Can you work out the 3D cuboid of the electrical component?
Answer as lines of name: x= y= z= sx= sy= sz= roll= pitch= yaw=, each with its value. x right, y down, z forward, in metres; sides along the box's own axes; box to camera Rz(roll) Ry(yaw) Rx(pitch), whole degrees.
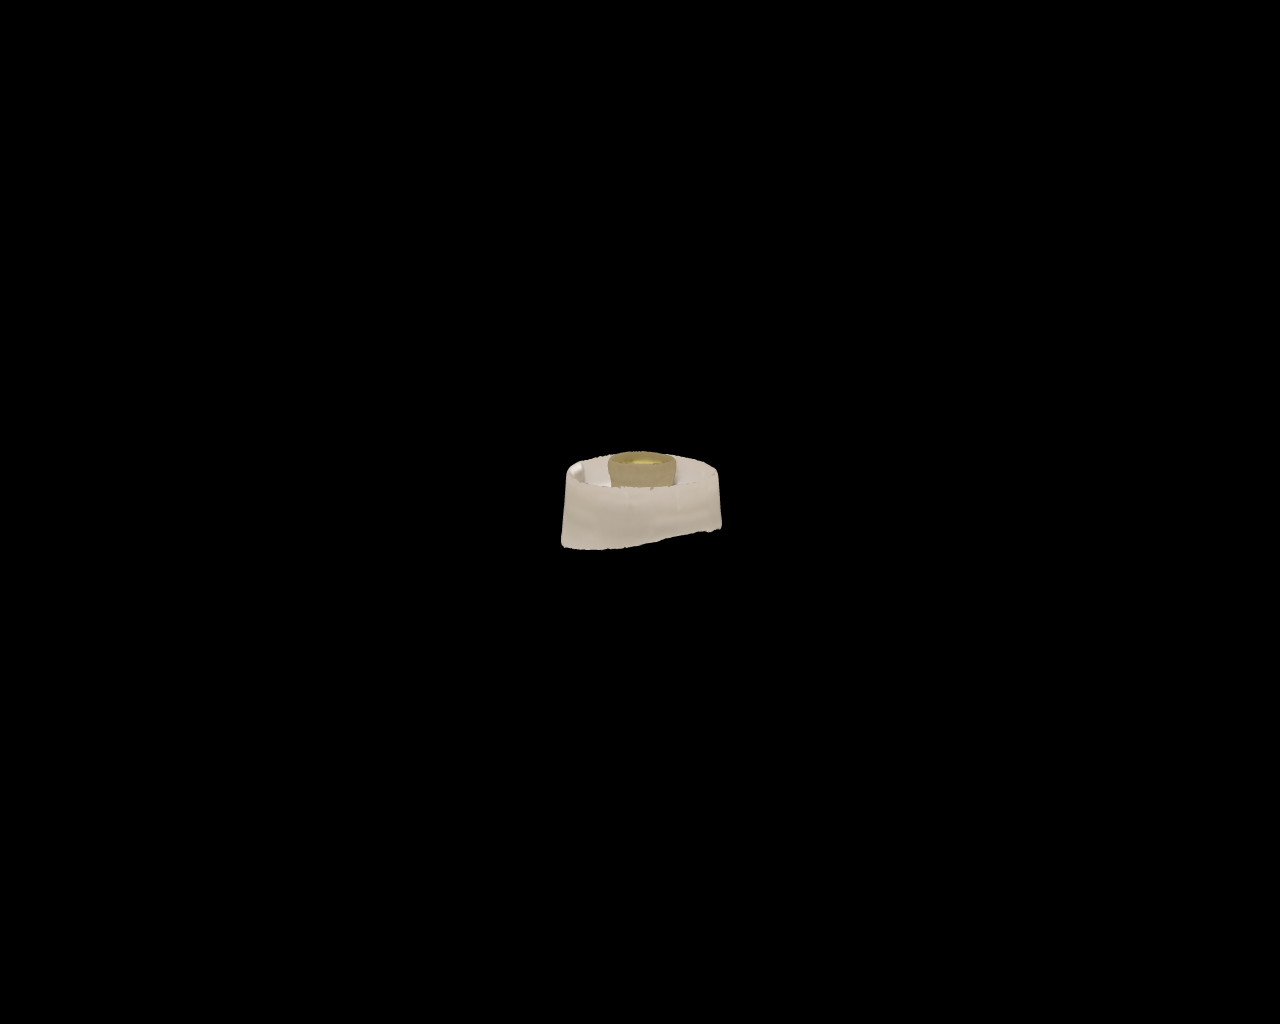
electrical component: x=0.001 y=-0.003 z=0.650 sx=0.099 sy=0.064 sz=0.099 roll=0 pitch=16 yaw=0
